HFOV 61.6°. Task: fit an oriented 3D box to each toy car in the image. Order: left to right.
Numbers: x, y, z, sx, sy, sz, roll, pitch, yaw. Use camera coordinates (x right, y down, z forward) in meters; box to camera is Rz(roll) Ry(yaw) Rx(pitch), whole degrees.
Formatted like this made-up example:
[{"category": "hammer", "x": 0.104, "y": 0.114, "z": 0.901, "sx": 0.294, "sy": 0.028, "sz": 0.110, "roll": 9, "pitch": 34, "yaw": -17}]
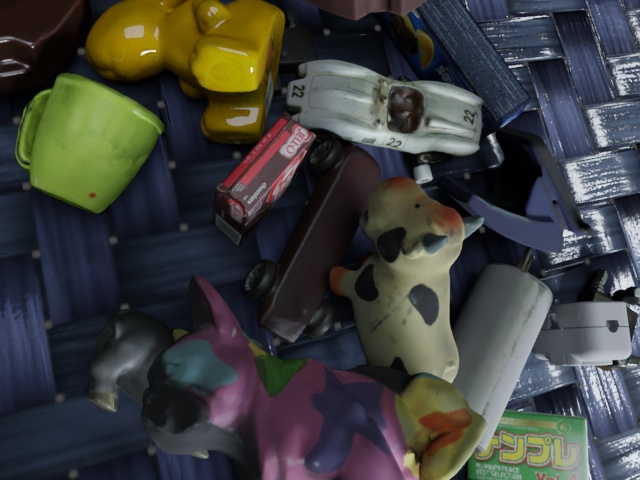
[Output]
[{"category": "toy car", "x": -0.001, "y": -0.002, "z": 0.513, "sx": 0.089, "sy": 0.053, "sz": 0.202, "roll": 36, "pitch": 71, "yaw": -28}, {"category": "toy car", "x": 0.066, "y": -0.128, "z": 0.538, "sx": 0.202, "sy": 0.056, "sz": 0.073, "roll": 9, "pitch": 79, "yaw": -10}]

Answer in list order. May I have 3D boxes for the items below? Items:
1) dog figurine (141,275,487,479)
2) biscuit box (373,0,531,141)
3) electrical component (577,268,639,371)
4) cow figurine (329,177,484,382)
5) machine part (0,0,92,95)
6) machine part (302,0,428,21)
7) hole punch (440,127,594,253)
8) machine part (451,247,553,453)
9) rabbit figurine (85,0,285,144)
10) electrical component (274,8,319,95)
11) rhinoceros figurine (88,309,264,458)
[{"category": "dog figurine", "x": -0.012, "y": 0.113, "z": 0.384, "sx": 0.219, "sy": 0.108, "sz": 0.191, "roll": 45, "pitch": 46, "yaw": 14}, {"category": "biscuit box", "x": 0.142, "y": -0.206, "z": 0.593, "sx": 0.063, "sy": 0.059, "sz": 0.202, "roll": -34, "pitch": 88, "yaw": -20}, {"category": "electrical component", "x": 0.324, "y": 0.090, "z": 0.588, "sx": 0.078, "sy": 0.045, "sz": 0.102, "roll": 35, "pitch": 71, "yaw": -8}, {"category": "cow figurine", "x": 0.075, "y": 0.043, "z": 0.456, "sx": 0.085, "sy": 0.127, "sz": 0.194, "roll": -20, "pitch": 105, "yaw": -42}, {"category": "machine part", "x": -0.291, "y": -0.211, "z": 0.457, "sx": 0.179, "sy": 0.056, "sz": 0.179, "roll": 8, "pitch": 64, "yaw": -18}, {"category": "machine part", "x": 0.049, "y": -0.312, "z": 0.534, "sx": 0.202, "sy": 0.087, "sz": 0.201, "roll": 34, "pitch": 63, "yaw": 29}, {"category": "hole punch", "x": 0.191, "y": -0.039, "z": 0.540, "sx": 0.092, "sy": 0.142, "sz": 0.115, "roll": -36, "pitch": 104, "yaw": 6}, {"category": "machine part", "x": 0.158, "y": 0.111, "z": 0.522, "sx": 0.079, "sy": 0.079, "sz": 0.243, "roll": 34, "pitch": 72, "yaw": -7}, {"category": "rabbit figurine", "x": -0.124, "y": -0.185, "z": 0.490, "sx": 0.173, "sy": 0.121, "sz": 0.162, "roll": 5, "pitch": 73, "yaw": 4}, {"category": "electrical component", "x": -0.037, "y": -0.197, "z": 0.561, "sx": 0.063, "sy": 0.021, "sz": 0.094, "roll": -8, "pitch": 81, "yaw": -17}, {"category": "rhinoceros figurine", "x": -0.098, "y": 0.122, "z": 0.454, "sx": 0.190, "sy": 0.073, "sz": 0.112, "roll": 24, "pitch": 63, "yaw": -8}]
